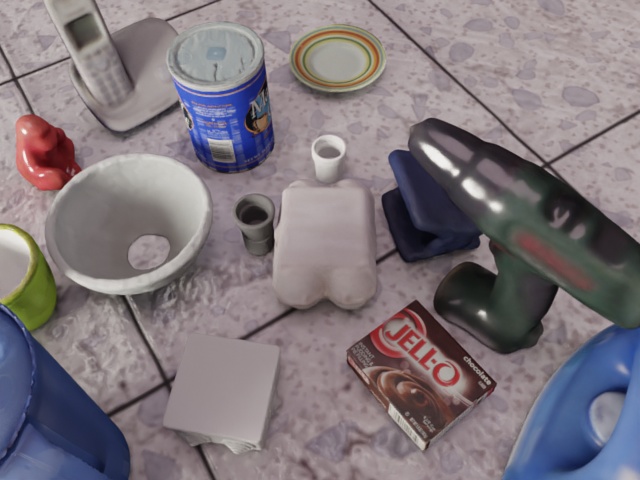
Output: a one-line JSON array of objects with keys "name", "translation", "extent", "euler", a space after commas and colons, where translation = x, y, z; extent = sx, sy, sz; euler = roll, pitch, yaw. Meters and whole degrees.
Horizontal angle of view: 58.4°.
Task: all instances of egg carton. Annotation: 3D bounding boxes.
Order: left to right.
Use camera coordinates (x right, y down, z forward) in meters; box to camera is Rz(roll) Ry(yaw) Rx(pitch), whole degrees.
[{"name": "egg carton", "translation": [0.005, 0.002, 0.598], "extent": [0.107, 0.069, 0.150], "euler": [0, 58, 1]}]

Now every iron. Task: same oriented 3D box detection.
[{"name": "iron", "translation": [0.246, 0.143, 0.467], "extent": [0.118, 0.141, 0.259], "euler": [26, 62, 16]}]

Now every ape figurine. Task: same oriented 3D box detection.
[{"name": "ape figurine", "translation": [-0.315, -0.104, 0.653], "extent": [0.076, 0.092, 0.078], "euler": [9, 59, 6]}]

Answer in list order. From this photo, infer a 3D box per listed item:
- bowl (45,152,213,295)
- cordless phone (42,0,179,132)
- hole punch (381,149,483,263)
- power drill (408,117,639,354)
[{"name": "bowl", "translation": [-0.191, -0.007, 0.603], "extent": [0.167, 0.075, 0.167], "euler": [0, 58, 1]}, {"name": "cordless phone", "translation": [-0.232, -0.233, 0.677], "extent": [0.094, 0.185, 0.148], "euler": [40, 67, 22]}, {"name": "hole punch", "translation": [0.124, -0.045, 0.613], "extent": [0.101, 0.091, 0.108], "euler": [-12, 59, -7]}, {"name": "power drill", "translation": [0.166, 0.014, 0.508], "extent": [0.229, 0.208, 0.076], "euler": [32, 64, 19]}]
